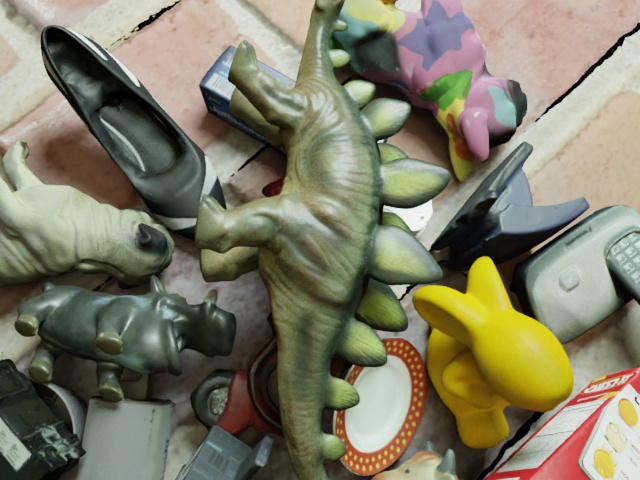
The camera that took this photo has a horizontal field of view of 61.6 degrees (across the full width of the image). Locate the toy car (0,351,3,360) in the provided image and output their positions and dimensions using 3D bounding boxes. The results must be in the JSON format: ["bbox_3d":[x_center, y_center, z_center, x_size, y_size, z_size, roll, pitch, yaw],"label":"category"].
[{"bbox_3d":[-0.386,0.171,0.496,0.073,0.056,0.201,35,78,0],"label":"toy car"}]

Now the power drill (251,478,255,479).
[{"bbox_3d":[-0.082,0.304,0.401,0.086,0.207,0.232,33,65,-1],"label":"power drill"}]

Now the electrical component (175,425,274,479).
[{"bbox_3d":[-0.090,0.202,0.457,0.048,0.075,0.119,33,121,-4],"label":"electrical component"}]

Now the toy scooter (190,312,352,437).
[{"bbox_3d":[-0.019,0.135,0.513,0.135,0.075,0.184,42,81,7],"label":"toy scooter"}]

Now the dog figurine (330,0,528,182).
[{"bbox_3d":[0.116,-0.171,0.582,0.192,0.108,0.219,-12,79,-7],"label":"dog figurine"}]

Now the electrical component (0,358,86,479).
[{"bbox_3d":[-0.282,0.185,0.446,0.134,0.058,0.115,-45,79,2],"label":"electrical component"}]

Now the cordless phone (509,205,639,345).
[{"bbox_3d":[0.290,0.070,0.515,0.147,0.088,0.184,-31,65,-10],"label":"cordless phone"}]

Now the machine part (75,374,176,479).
[{"bbox_3d":[-0.180,0.228,0.480,0.079,0.079,0.243,6,74,-1],"label":"machine part"}]

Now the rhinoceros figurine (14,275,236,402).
[{"bbox_3d":[-0.173,0.082,0.487,0.190,0.112,0.073,5,116,7],"label":"rhinoceros figurine"}]

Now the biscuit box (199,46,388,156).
[{"bbox_3d":[-0.030,-0.129,0.584,0.203,0.062,0.059,31,77,6],"label":"biscuit box"}]

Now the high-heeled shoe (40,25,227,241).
[{"bbox_3d":[-0.174,-0.099,0.527,0.086,0.145,0.249,-42,80,-10],"label":"high-heeled shoe"}]

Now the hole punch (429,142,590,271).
[{"bbox_3d":[0.184,-0.016,0.536,0.092,0.142,0.116,46,67,4],"label":"hole punch"}]

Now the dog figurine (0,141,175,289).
[{"bbox_3d":[-0.262,0.017,0.528,0.190,0.121,0.172,35,111,-11],"label":"dog figurine"}]

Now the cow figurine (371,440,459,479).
[{"bbox_3d":[0.128,0.270,0.480,0.195,0.085,0.127,30,74,1],"label":"cow figurine"}]

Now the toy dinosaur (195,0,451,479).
[{"bbox_3d":[-0.001,-0.001,0.445,0.199,0.105,0.471,8,83,-3],"label":"toy dinosaur"}]

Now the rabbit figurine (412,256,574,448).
[{"bbox_3d":[0.162,0.098,0.481,0.122,0.173,0.162,-25,83,-4],"label":"rabbit figurine"}]
